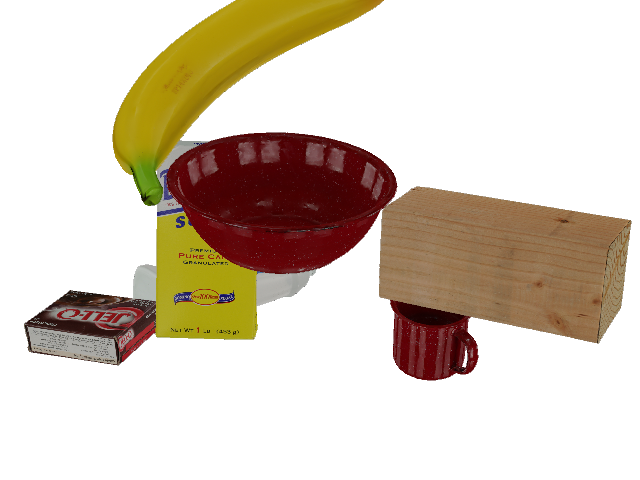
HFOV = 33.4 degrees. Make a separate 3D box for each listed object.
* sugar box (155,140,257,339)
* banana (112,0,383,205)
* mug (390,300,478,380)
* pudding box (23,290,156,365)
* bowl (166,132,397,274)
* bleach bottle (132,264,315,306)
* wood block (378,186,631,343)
[{"bbox_3d":[-0.102,0.000,0.965,0.093,0.176,0.048,1,13,-2],"label":"sugar box"},{"bbox_3d":[-0.045,-0.091,0.560,0.070,0.197,0.037,33,-27,21],"label":"banana"},{"bbox_3d":[0.131,0.107,1.189,0.093,0.081,0.117,-24,40,-33],"label":"mug"},{"bbox_3d":[-0.241,0.091,1.130,0.114,0.039,0.090,4,21,20],"label":"pudding box"},{"bbox_3d":[-0.028,-0.022,0.757,0.162,0.055,0.162,2,28,-1],"label":"bowl"},{"bbox_3d":[-0.111,0.052,1.381,0.250,0.068,0.103,-13,28,-42],"label":"bleach bottle"},{"bbox_3d":[0.166,0.017,0.974,0.206,0.090,0.090,11,22,25],"label":"wood block"}]
